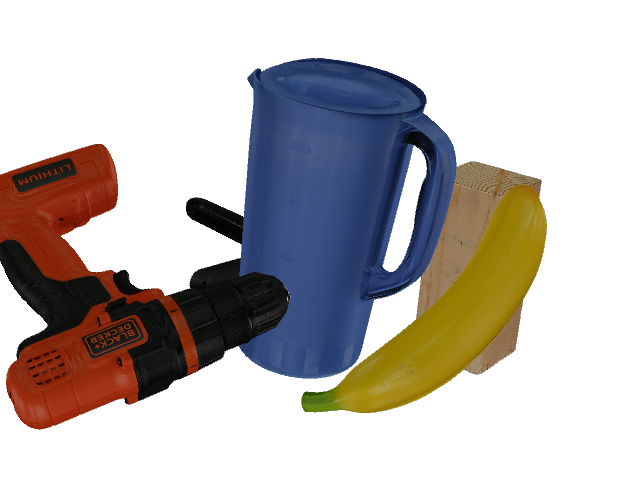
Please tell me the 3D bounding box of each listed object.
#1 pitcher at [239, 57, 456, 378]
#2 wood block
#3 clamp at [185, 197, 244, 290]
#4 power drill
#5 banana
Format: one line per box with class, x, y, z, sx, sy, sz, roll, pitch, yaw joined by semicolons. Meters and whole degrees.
pitcher;0.007;-0.012;0.847;0.145;0.243;0.149;3;26;-13
wood block;0.171;0.029;1.176;0.090;0.206;0.090;19;25;33
clamp;-0.041;0.019;1.091;0.210;0.036;0.164;11;29;-7
power drill;-0.136;0.019;0.701;0.184;0.057;0.188;-21;52;-22
banana;0.075;0.033;0.593;0.197;0.037;0.070;-41;43;-23
